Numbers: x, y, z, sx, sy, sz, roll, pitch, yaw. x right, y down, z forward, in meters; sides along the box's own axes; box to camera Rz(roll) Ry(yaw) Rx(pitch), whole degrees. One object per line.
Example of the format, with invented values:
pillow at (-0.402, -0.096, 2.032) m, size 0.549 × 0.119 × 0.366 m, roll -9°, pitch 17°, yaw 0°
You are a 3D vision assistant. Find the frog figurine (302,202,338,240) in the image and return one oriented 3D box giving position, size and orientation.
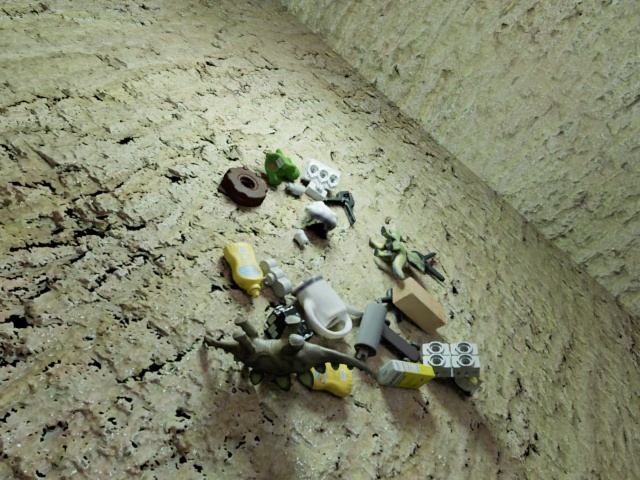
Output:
frog figurine at (0.006, -0.102, 2.022) m, size 0.137 × 0.120 × 0.163 m, roll 16°, pitch 48°, yaw 0°

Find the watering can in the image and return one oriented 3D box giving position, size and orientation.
watering can at (0.033, 0.214, 1.700) m, size 0.226 × 0.103 × 0.349 m, roll 52°, pitch 23°, yaw 15°

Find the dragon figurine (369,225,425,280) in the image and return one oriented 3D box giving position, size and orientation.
dragon figurine at (0.344, 0.062, 2.120) m, size 0.241 × 0.120 × 0.420 m, roll 20°, pitch 30°, yaw -27°
